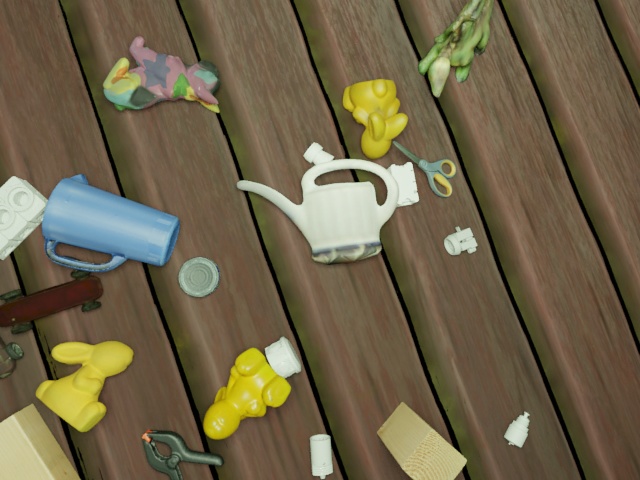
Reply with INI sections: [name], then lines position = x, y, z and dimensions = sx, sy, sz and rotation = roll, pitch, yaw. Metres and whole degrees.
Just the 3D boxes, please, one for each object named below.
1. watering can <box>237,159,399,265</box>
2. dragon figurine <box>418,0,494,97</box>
[watering can]
position = 0.003, -0.056, 1.114
dimensions = 0.348, 0.103, 0.225
rotation = -7, 86, -1
[dragon figurine]
position = 0.339, -0.481, 1.139
dimensions = 0.122, 0.241, 0.413
rotation = 31, 83, 2
